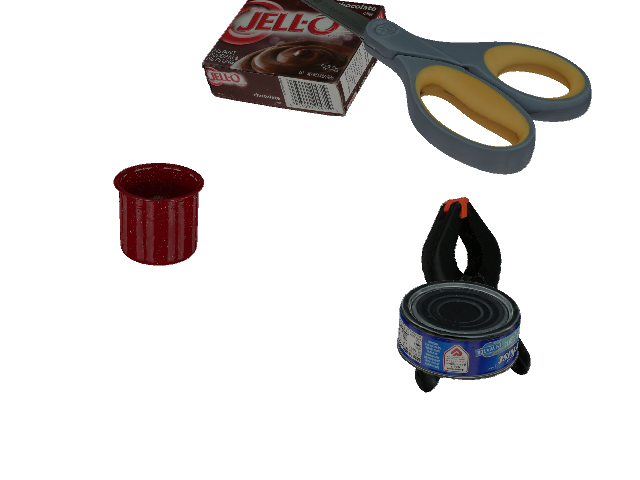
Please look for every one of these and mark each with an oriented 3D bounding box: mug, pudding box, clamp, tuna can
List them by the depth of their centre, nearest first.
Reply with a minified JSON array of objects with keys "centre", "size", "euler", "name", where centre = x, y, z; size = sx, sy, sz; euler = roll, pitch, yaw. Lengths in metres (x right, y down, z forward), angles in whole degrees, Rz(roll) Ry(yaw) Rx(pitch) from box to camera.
[{"centre":[0.097,0.061,0.750],"size":[0.086,0.034,0.086],"euler":[0,26,0],"name":"tuna can"},{"centre":[-0.017,-0.140,0.788],"size":[0.114,0.090,0.039],"euler":[13,-36,22],"name":"pudding box"},{"centre":[0.121,0.051,0.943],"size":[0.120,0.171,0.039],"euler":[-15,0,-35],"name":"clamp"},{"centre":[-0.172,-0.032,1.134],"size":[0.093,0.081,0.117],"euler":[-1,28,-10],"name":"mug"}]

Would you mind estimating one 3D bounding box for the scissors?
[{"centre":[0.052,-0.099,0.524],"size":[0.096,0.016,0.202],"euler":[-17,46,-20],"name":"scissors"}]
